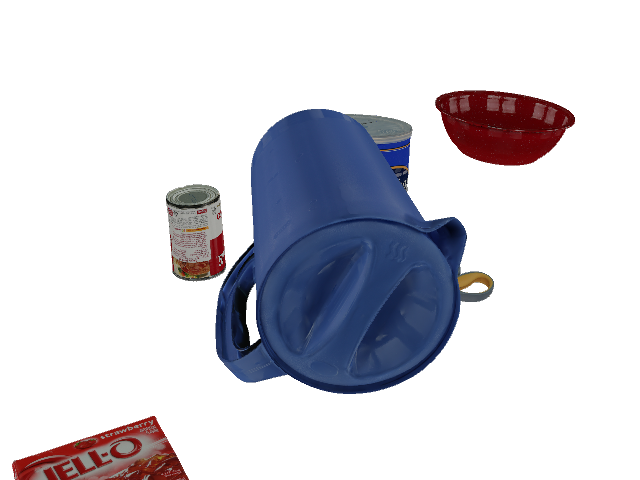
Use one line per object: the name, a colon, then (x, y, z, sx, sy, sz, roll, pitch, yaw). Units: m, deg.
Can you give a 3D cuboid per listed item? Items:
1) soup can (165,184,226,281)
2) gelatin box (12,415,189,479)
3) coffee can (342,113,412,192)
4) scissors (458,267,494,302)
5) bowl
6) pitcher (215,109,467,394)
soup can: (-0.154, -0.010, 1.318, 0.068, 0.102, 0.068, -2, 26, 1)
gelatin box: (-0.124, 0.141, 0.608, 0.089, 0.030, 0.073, -15, 28, -19)
coffee can: (0.029, -0.038, 0.977, 0.103, 0.140, 0.103, 2, 18, -1)
scissors: (0.128, 0.056, 1.295, 0.201, 0.016, 0.096, -9, 40, -38)
bowl: (0.210, -0.128, 1.240, 0.162, 0.055, 0.162, 4, 23, -2)
pitcher: (0.001, -0.002, 0.785, 0.149, 0.145, 0.243, 5, 26, -11)
